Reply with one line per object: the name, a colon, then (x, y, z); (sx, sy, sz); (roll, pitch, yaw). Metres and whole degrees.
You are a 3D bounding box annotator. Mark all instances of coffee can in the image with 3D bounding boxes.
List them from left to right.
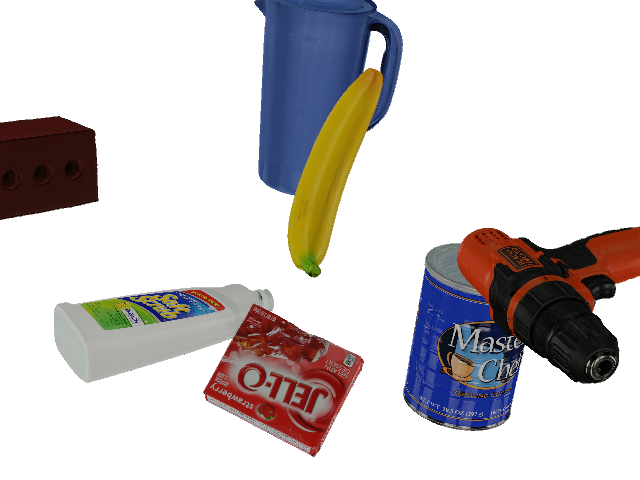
coffee can: (0.136, 0.086, 0.972); (0.103, 0.140, 0.103); (6, 23, -3)

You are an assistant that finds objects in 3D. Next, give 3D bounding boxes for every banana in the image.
banana: (0.010, -0.051, 0.897); (0.037, 0.197, 0.070); (28, -24, -29)

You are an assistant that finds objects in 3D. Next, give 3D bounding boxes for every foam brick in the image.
foam brick: (-0.197, -0.050, 0.717); (0.078, 0.053, 0.051); (-14, 26, -37)

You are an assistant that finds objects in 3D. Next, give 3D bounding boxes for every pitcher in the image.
pitcher: (-0.002, -0.179, 1.299); (0.144, 0.243, 0.149); (-6, 28, -25)

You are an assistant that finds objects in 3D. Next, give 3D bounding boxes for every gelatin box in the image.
gelatin box: (-0.025, 0.097, 0.742); (0.089, 0.073, 0.030); (26, -20, 8)

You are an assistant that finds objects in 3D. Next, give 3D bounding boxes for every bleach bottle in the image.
bleach bottle: (-0.172, 0.092, 1.239); (0.250, 0.068, 0.103); (-13, 32, -32)

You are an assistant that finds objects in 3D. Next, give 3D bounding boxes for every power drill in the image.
power drill: (0.212, 0.030, 0.757); (0.187, 0.057, 0.184); (-9, 28, -15)
